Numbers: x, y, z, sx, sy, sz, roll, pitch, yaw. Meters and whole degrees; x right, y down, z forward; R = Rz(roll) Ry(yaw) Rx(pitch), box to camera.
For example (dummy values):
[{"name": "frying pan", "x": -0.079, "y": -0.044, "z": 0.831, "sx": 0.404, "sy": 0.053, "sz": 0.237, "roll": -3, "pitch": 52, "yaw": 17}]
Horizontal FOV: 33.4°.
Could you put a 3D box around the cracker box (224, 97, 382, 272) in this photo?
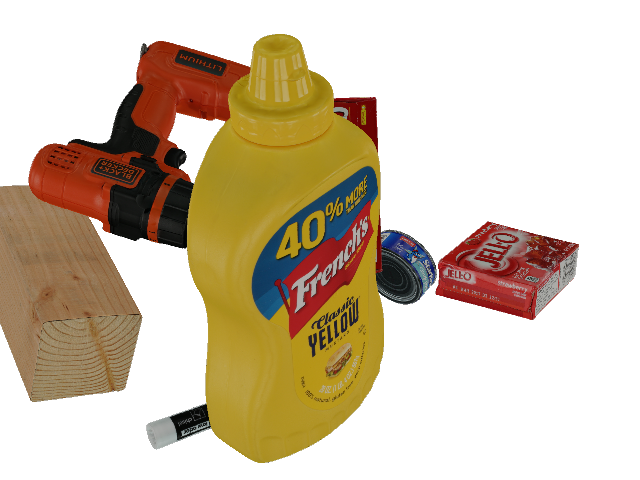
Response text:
[{"name": "cracker box", "x": -0.023, "y": -0.057, "z": 1.061, "sx": 0.072, "sy": 0.164, "sz": 0.214, "roll": -6, "pitch": 7, "yaw": -27}]

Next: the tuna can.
[{"name": "tuna can", "x": 0.088, "y": 0.031, "z": 1.225, "sx": 0.086, "sy": 0.086, "sz": 0.033, "roll": 0, "pitch": 37, "yaw": 47}]

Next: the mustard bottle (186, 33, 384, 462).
[{"name": "mustard bottle", "x": -0.013, "y": 0.001, "z": 0.457, "sx": 0.058, "sy": 0.192, "sz": 0.096, "roll": 29, "pitch": 48, "yaw": 34}]

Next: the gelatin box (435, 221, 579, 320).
[{"name": "gelatin box", "x": 0.134, "y": 0.019, "z": 0.758, "sx": 0.073, "sy": 0.030, "sz": 0.089, "roll": 16, "pitch": 27, "yaw": 28}]

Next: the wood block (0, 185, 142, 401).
[{"name": "wood block", "x": -0.247, "y": 0.042, "z": 0.986, "sx": 0.090, "sy": 0.091, "sz": 0.206, "roll": -3, "pitch": 37, "yaw": -32}]

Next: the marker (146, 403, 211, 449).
[{"name": "marker", "x": -0.065, "y": 0.119, "z": 0.761, "sx": 0.120, "sy": 0.020, "sz": 0.020, "roll": -17, "pitch": 8, "yaw": -26}]

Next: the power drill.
[{"name": "power drill", "x": -0.109, "y": -0.073, "z": 0.842, "sx": 0.184, "sy": 0.057, "sz": 0.187, "roll": 18, "pitch": 45, "yaw": 5}]
